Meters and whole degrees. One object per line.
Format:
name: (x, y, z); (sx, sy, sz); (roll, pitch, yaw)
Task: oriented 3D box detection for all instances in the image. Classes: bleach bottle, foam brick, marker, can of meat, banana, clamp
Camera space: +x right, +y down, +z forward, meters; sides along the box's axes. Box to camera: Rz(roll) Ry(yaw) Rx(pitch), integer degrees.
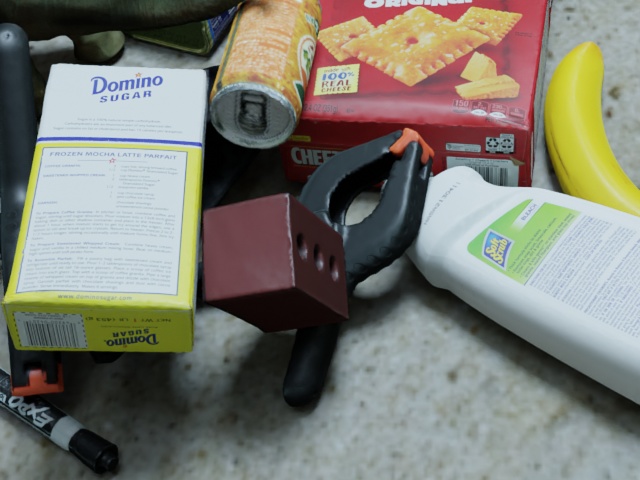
bleach bottle: (0.144, 0.015, 0.609); (0.251, 0.068, 0.102); (30, 65, 31)
foam brick: (-0.023, 0.014, 0.572); (0.051, 0.078, 0.053); (-10, 70, 20)
marker: (-0.163, 0.101, 0.620); (0.121, 0.020, 0.020); (26, 60, 27)
can of meat: (-0.108, -0.196, 0.828); (0.102, 0.057, 0.083); (17, 59, 22)
banana: (0.179, -0.056, 0.680); (0.069, 0.037, 0.198); (-3, 50, -16)
clamp: (-0.177, -0.012, 0.641); (0.036, 0.165, 0.210); (-6, 59, -10)
clamp: (-0.004, 0.001, 0.636); (0.120, 0.039, 0.171); (33, 84, 28)

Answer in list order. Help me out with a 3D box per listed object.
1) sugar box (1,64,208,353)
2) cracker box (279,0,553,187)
sugar box: (-0.110, -0.022, 0.581); (0.093, 0.048, 0.176); (2, 47, -4)
cracker box: (0.072, -0.133, 0.734); (0.164, 0.072, 0.213); (5, 52, 13)
